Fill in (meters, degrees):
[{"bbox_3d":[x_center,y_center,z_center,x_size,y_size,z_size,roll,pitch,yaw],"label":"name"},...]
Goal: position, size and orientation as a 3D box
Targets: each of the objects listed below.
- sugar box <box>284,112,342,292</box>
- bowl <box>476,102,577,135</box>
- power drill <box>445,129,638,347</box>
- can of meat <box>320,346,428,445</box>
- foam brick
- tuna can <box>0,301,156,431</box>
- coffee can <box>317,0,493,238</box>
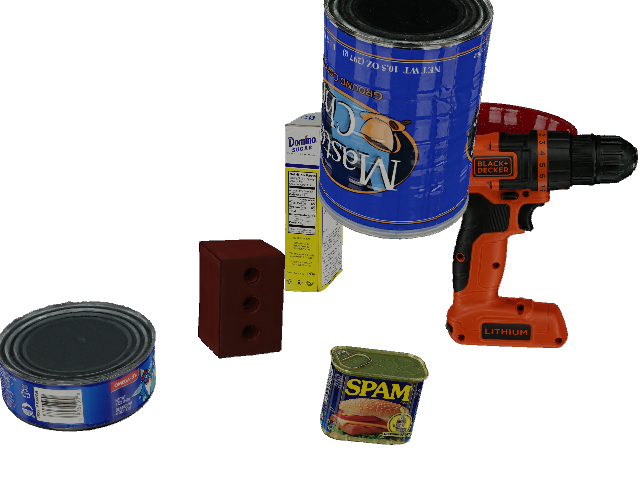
[{"bbox_3d":[-0.007,-0.042,1.119,0.048,0.176,0.093,2,14,16],"label":"sugar box"},{"bbox_3d":[0.216,-0.115,1.252,0.162,0.055,0.162,5,23,-2],"label":"bowl"},{"bbox_3d":[0.177,-0.003,0.925,0.184,0.188,0.057,1,13,13],"label":"power drill"},{"bbox_3d":[0.054,0.164,1.120,0.102,0.084,0.057,7,20,-9],"label":"can of meat"},{"bbox_3d":[-0.060,0.042,0.806,0.052,0.078,0.051,-4,14,-23],"label":"foam brick"},{"bbox_3d":[-0.134,0.068,0.591,0.086,0.034,0.086,2,26,-1],"label":"tuna can"},{"bbox_3d":[0.051,-0.086,0.682,0.103,0.140,0.103,1,38,-1],"label":"coffee can"}]
